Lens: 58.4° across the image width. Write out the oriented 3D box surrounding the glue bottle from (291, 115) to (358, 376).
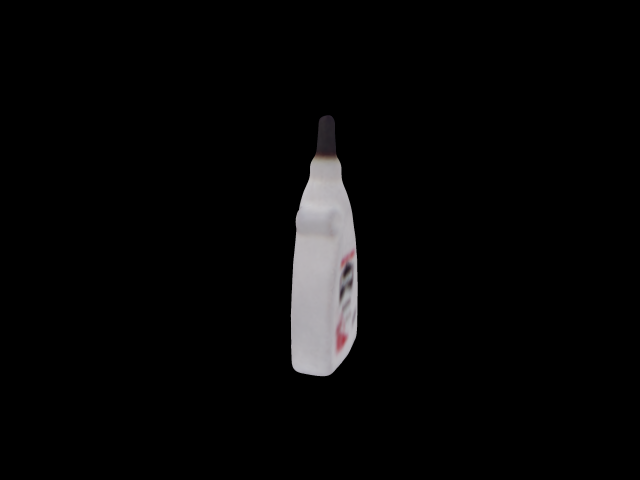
[{"bbox_3d":[0.004,0.001,0.400,0.037,0.173,0.078,4,15,14],"label":"glue bottle"}]
